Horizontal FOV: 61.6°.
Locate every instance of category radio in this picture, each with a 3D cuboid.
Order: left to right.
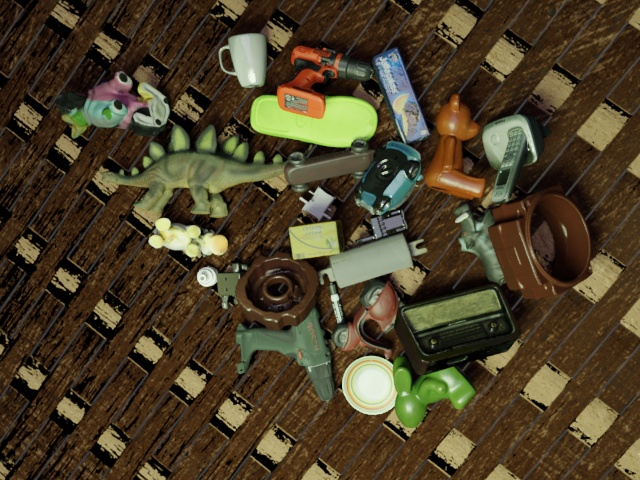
[{"bbox_3d":[0.280,0.182,1.098,0.230,0.073,0.131,-13,56,-8],"label":"radio"}]

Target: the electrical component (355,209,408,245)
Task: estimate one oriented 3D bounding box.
[{"bbox_3d":[0.129,-0.029,1.160,0.119,0.075,0.047,-16,91,10],"label":"electrical component"}]

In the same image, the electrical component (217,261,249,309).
[{"bbox_3d":[-0.190,0.101,1.216,0.078,0.045,0.102,-10,90,24],"label":"electrical component"}]

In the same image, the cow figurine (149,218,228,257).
[{"bbox_3d":[-0.292,0.000,1.207,0.167,0.098,0.068,14,87,-13],"label":"cow figurine"}]

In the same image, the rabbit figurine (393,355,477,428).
[{"bbox_3d":[0.219,0.316,1.132,0.170,0.121,0.159,-45,89,5],"label":"rabbit figurine"}]

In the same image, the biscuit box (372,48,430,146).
[{"bbox_3d":[0.172,-0.302,1.149,0.059,0.063,0.202,-21,90,6],"label":"biscuit box"}]

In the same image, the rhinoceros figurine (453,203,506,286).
[{"bbox_3d":[0.355,0.003,1.139,0.112,0.073,0.190,-30,89,14],"label":"rhinoceros figurine"}]

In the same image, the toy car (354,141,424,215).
[{"bbox_3d":[0.153,-0.118,1.134,0.109,0.102,0.161,32,89,39],"label":"toy car"}]

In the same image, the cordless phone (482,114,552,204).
[{"bbox_3d":[0.371,-0.151,1.082,0.089,0.147,0.184,25,82,-17],"label":"cordless phone"}]

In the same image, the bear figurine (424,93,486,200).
[{"bbox_3d":[0.291,-0.193,1.116,0.132,0.120,0.195,17,89,2],"label":"bear figurine"}]

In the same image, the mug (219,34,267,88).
[{"bbox_3d":[-0.165,-0.388,1.177,0.110,0.081,0.107,-8,100,1],"label":"mug"}]

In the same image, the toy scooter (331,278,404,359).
[{"bbox_3d":[0.124,0.182,1.167,0.135,0.075,0.184,36,94,-3],"label":"toy scooter"}]

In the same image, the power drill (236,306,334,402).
[{"bbox_3d":[-0.079,0.251,1.190,0.207,0.086,0.232,-6,90,10],"label":"power drill"}]

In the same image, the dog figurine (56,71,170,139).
[{"bbox_3d":[-0.472,-0.284,1.207,0.219,0.191,0.108,-10,71,35],"label":"dog figurine"}]

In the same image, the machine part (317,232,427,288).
[{"bbox_3d":[0.110,0.043,1.162,0.243,0.079,0.079,-17,90,8],"label":"machine part"}]

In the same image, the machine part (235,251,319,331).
[{"bbox_3d":[-0.089,0.109,1.154,0.179,0.056,0.179,-3,53,4],"label":"machine part"}]

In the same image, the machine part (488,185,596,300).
[{"bbox_3d":[0.445,0.003,1.068,0.201,0.087,0.201,-19,89,-32],"label":"machine part"}]

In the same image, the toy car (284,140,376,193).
[{"bbox_3d":[0.021,-0.161,1.151,0.202,0.053,0.089,-14,132,-6],"label":"toy car"}]

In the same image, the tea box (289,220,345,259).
[{"bbox_3d":[-0.002,-0.003,1.126,0.098,0.169,0.068,-8,91,5],"label":"tea box"}]

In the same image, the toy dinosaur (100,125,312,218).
[{"bbox_3d":[-0.254,-0.150,1.185,0.472,0.105,0.198,2,90,3],"label":"toy dinosaur"}]
